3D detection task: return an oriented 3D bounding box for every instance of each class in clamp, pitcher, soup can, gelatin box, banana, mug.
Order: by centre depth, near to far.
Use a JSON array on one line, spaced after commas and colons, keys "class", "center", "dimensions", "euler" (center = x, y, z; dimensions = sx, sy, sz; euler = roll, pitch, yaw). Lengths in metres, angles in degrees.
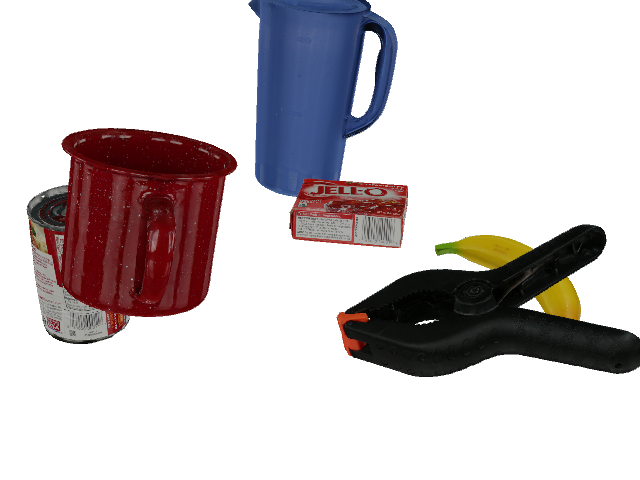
[{"class": "mug", "center": [-0.093, -0.006, 0.569], "dimensions": [0.093, 0.081, 0.117], "euler": [3, 19, -20]}, {"class": "clamp", "center": [0.098, 0.047, 0.608], "dimensions": [0.171, 0.039, 0.120], "euler": [-17, 28, 2]}, {"class": "soup can", "center": [-0.179, 0.018, 0.799], "dimensions": [0.068, 0.102, 0.068], "euler": [0, 29, 0]}, {"class": "gelatin box", "center": [0.024, -0.024, 0.860], "dimensions": [0.089, 0.030, 0.073], "euler": [5, 23, 6]}, {"class": "banana", "center": [0.200, 0.036, 1.058], "dimensions": [0.069, 0.037, 0.198], "euler": [-34, 36, -18]}, {"class": "pitcher", "center": [-0.008, -0.179, 1.300], "dimensions": [0.144, 0.243, 0.149], "euler": [-6, 28, -25]}]
